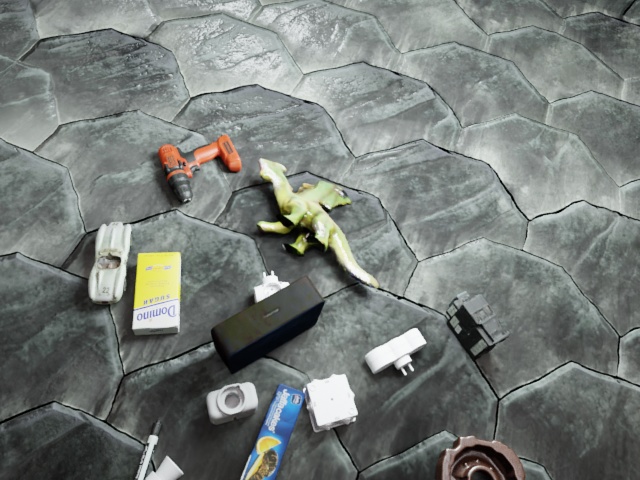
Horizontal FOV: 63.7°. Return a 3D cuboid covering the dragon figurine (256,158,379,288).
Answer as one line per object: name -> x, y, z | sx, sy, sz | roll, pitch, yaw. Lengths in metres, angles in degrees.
dragon figurine -> 0.004, -0.064, 1.266 | 0.411, 0.119, 0.248 | 33, 50, 2
